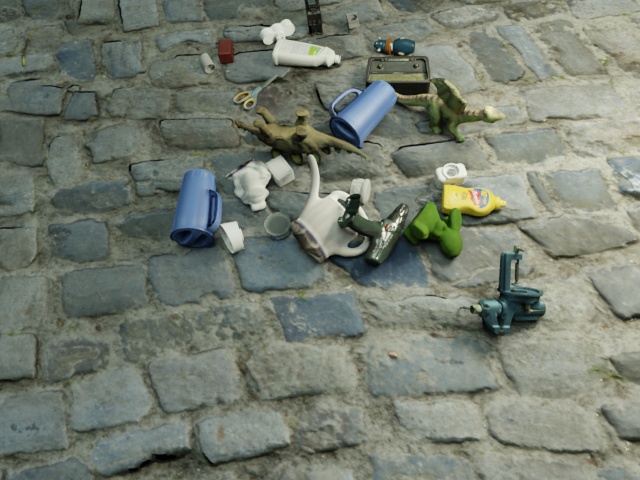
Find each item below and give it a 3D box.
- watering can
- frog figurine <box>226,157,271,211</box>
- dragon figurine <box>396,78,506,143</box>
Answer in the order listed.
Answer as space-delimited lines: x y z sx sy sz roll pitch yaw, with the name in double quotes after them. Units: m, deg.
0.005 -0.080 1.589 0.226 0.103 0.349 -37 84 -15 "watering can"
-0.217 -0.180 1.697 0.137 0.123 0.158 -34 100 -3 "frog figurine"
0.404 -0.460 1.697 0.412 0.239 0.123 28 75 16 "dragon figurine"
